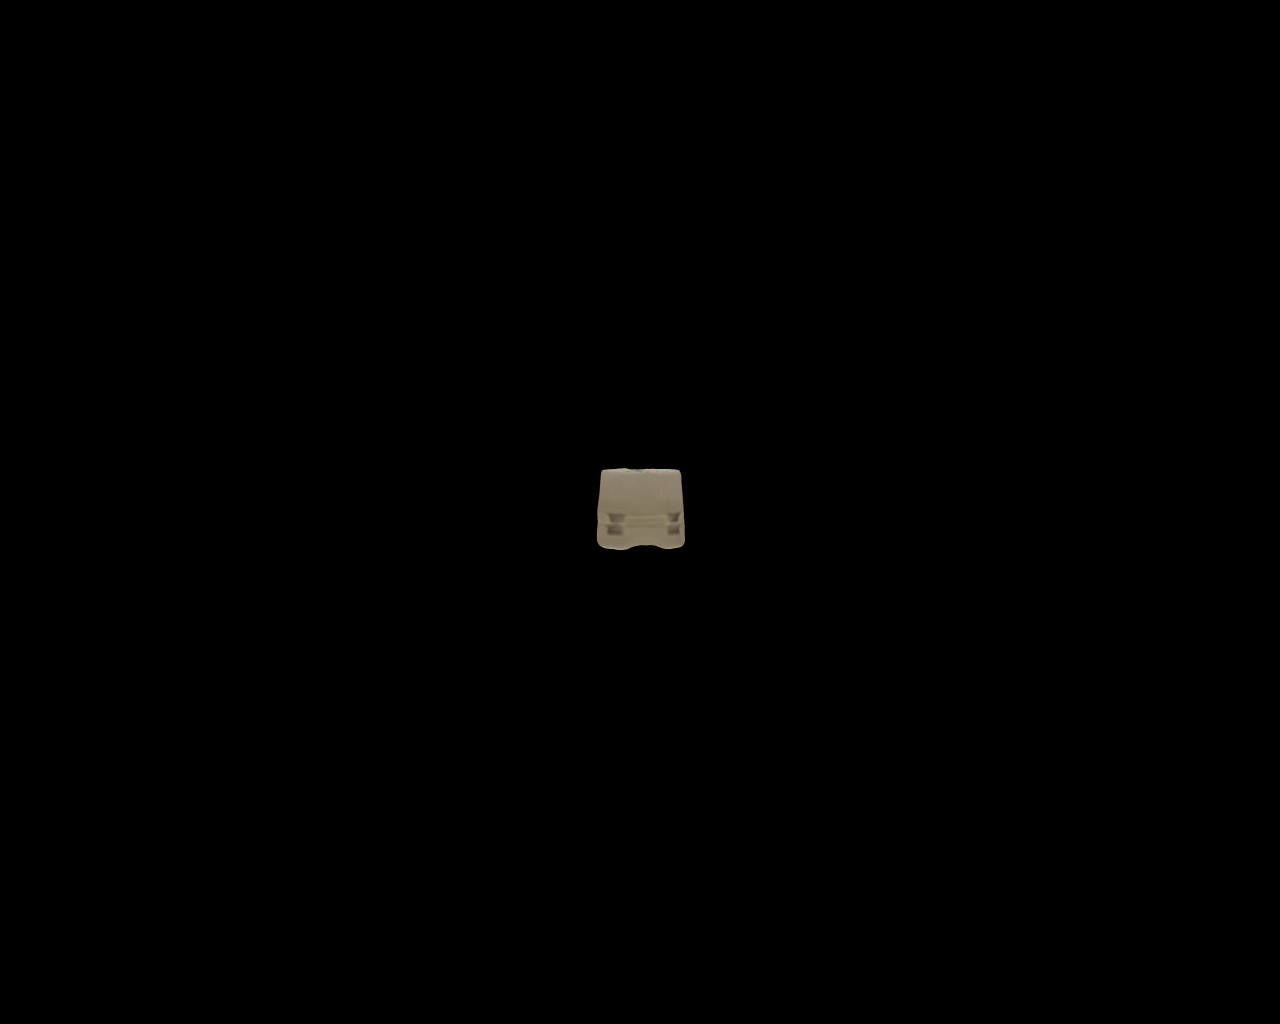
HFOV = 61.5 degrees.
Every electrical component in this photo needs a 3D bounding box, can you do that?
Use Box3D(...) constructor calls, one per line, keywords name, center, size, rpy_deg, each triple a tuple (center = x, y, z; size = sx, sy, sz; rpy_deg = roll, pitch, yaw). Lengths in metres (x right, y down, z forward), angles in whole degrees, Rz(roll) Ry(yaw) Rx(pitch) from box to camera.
Box3D(name="electrical component", center=(0.001, -0.003, 0.650), size=(0.055, 0.047, 0.055), rpy_deg=(0, 5, 0))
